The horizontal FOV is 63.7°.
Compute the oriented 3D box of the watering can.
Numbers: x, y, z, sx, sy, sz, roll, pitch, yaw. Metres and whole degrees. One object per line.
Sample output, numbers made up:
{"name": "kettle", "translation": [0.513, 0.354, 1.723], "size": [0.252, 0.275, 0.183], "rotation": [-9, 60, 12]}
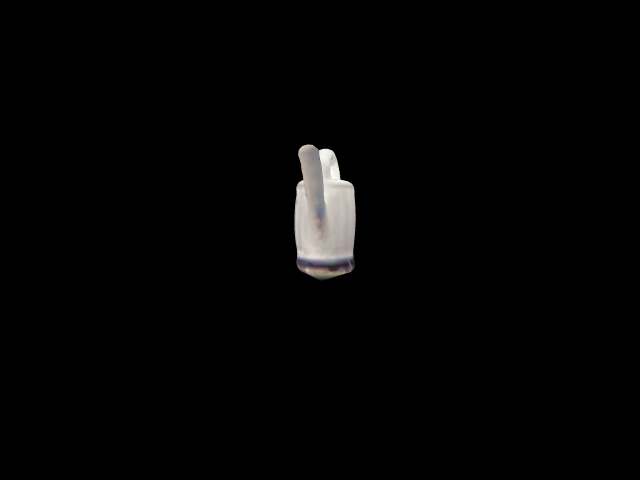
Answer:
{"name": "watering can", "translation": [0.003, -0.043, 0.850], "size": [0.104, 0.224, 0.348], "rotation": [0, 2, 9]}
